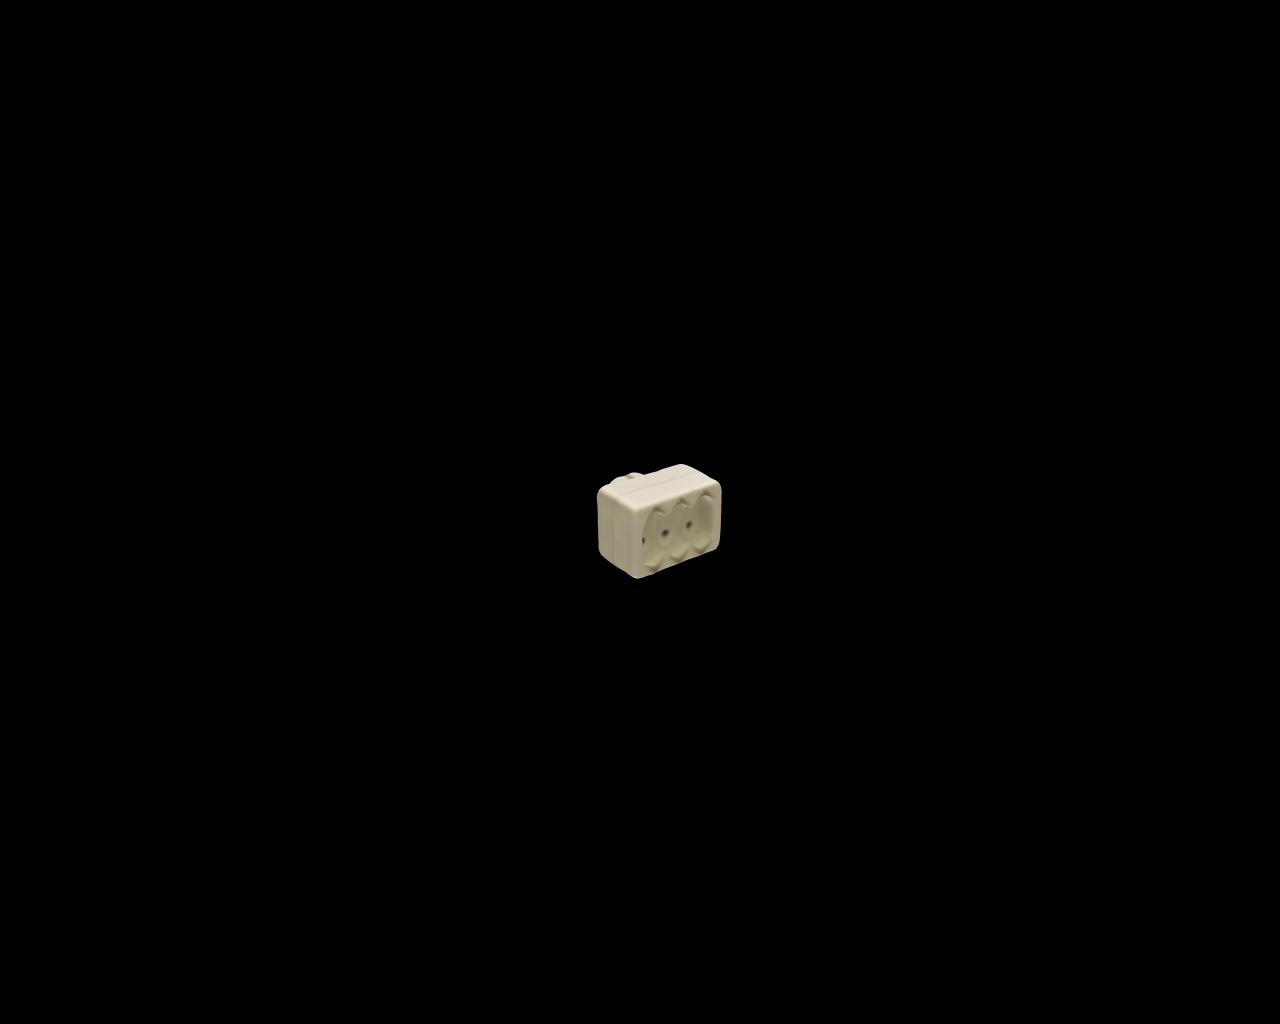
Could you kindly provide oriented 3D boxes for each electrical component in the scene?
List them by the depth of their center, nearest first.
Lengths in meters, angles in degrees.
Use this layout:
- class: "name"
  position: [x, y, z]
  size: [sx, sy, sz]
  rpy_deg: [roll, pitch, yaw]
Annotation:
- class: "electrical component"
  position: [0.001, -0.003, 0.650]
  size: [0.066, 0.047, 0.077]
  rpy_deg: [-18, 32, -31]
